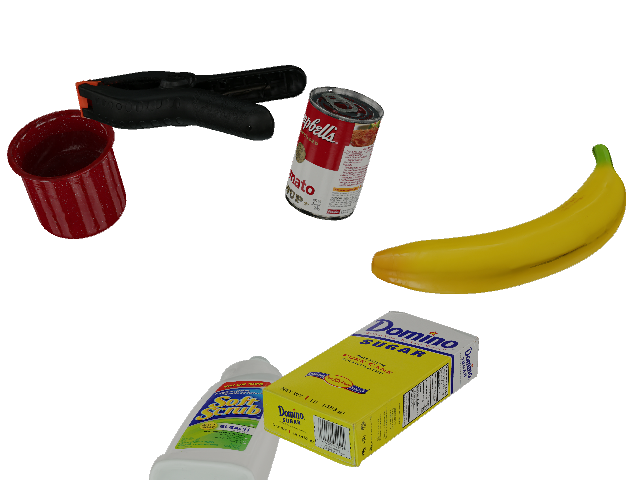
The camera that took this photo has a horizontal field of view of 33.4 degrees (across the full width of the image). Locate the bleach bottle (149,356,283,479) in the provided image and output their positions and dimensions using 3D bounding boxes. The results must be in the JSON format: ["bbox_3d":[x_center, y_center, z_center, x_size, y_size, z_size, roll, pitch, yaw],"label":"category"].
[{"bbox_3d":[-0.089,0.181,1.056,0.102,0.068,0.250,2,20,6],"label":"bleach bottle"}]

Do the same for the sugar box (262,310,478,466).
[{"bbox_3d":[0.045,0.114,0.869,0.093,0.048,0.175,16,31,35],"label":"sugar box"}]

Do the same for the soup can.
[{"bbox_3d":[0.011,-0.078,0.959,0.068,0.102,0.068,12,29,-7],"label":"soup can"}]

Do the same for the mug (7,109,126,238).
[{"bbox_3d":[-0.221,-0.064,0.953,0.093,0.117,0.081,-8,-44,-1],"label":"mug"}]

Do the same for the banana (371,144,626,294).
[{"bbox_3d":[0.131,-0.002,0.694,0.197,0.037,0.070,-24,41,-21],"label":"banana"}]

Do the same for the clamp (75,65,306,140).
[{"bbox_3d":[-0.094,-0.108,0.799,0.172,0.039,0.120,8,21,18],"label":"clamp"}]
